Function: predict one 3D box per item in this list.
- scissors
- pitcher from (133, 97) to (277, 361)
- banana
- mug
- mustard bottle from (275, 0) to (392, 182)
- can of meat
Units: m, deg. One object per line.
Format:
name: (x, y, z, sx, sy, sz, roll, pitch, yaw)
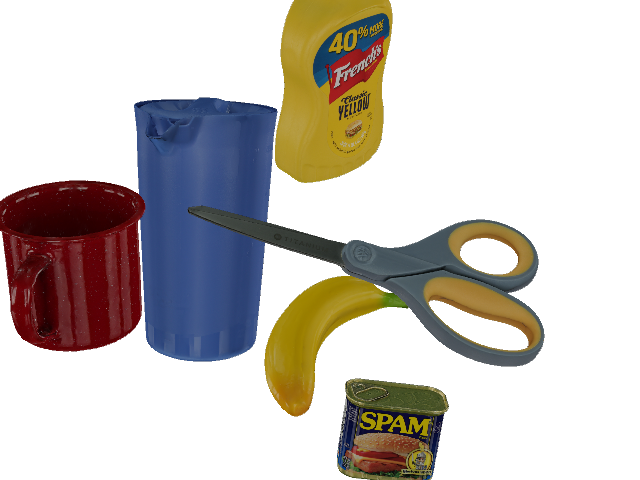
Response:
scissors: (0.036, 0.000, 0.589, 0.202, 0.096, 0.016, 29, -36, 7)
pitcher: (-0.106, -0.016, 1.029, 0.149, 0.243, 0.145, -2, 14, -19)
banana: (0.001, 0.067, 0.792, 0.070, 0.037, 0.197, 10, 26, 25)
mug: (-0.158, 0.022, 0.662, 0.093, 0.081, 0.117, 6, 25, 10)
mustard bottle: (0.012, -0.142, 0.817, 0.096, 0.192, 0.058, -26, 47, -32)
can of meat: (0.069, 0.191, 1.061, 0.102, 0.084, 0.057, 7, 17, -4)
